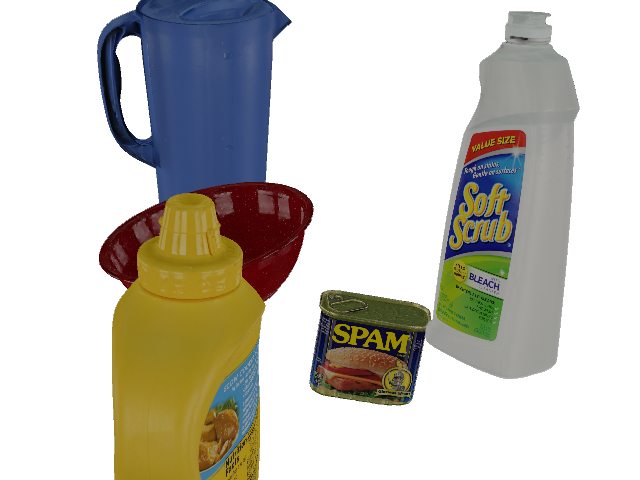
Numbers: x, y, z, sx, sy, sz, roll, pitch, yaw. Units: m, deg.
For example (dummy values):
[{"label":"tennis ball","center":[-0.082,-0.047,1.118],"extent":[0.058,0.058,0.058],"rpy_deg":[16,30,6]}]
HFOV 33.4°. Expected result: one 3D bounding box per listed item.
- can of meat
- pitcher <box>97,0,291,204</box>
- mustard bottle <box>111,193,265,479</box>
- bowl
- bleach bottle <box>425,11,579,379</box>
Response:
[{"label":"can of meat","center":[0.043,0.099,0.976],"extent":[0.102,0.084,0.057],"rpy_deg":[9,19,0]},{"label":"pitcher","center":[-0.121,-0.122,1.065],"extent":[0.149,0.243,0.144],"rpy_deg":[14,30,23]},{"label":"mustard bottle","center":[-0.054,0.073,0.441],"extent":[0.058,0.192,0.096],"rpy_deg":[8,23,13]},{"label":"bowl","center":[-0.079,0.014,0.794],"extent":[0.162,0.055,0.162],"rpy_deg":[-11,25,5]},{"label":"bleach bottle","center":[0.131,-0.035,0.758],"extent":[0.067,0.251,0.103],"rpy_deg":[-10,20,-34]}]
